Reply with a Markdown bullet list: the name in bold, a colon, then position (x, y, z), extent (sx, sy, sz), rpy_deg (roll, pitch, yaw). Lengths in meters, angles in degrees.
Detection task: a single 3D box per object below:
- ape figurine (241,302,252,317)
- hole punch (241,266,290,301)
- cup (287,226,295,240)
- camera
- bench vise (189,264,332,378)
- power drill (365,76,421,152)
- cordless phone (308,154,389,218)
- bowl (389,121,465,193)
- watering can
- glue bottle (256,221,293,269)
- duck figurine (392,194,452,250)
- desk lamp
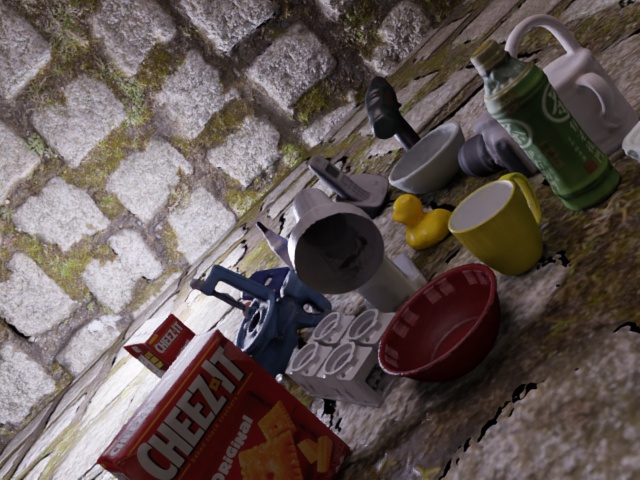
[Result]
- **ape figurine**: position (-0.117, 0.158, 1.116), extent (0.076, 0.092, 0.078), rpy_deg (-32, 19, 40)
- **hole punch**: position (-0.103, 0.101, 1.241), extent (0.101, 0.091, 0.109), rpy_deg (-36, 16, 29)
- **cup**: position (-0.013, -0.002, 1.275), extent (0.091, 0.095, 0.117), rpy_deg (-43, 14, 6)
- **camera**: position (0.284, -0.163, 0.894), extent (0.143, 0.101, 0.136), rpy_deg (-53, 16, -30)
- **bench vise**: position (-0.104, 0.101, 0.979), extent (0.121, 0.220, 0.208), rpy_deg (-27, 22, 49)
- **power drill**: position (0.171, -0.240, 1.210), extent (0.075, 0.208, 0.229), rpy_deg (-38, 16, 25)
- **cordless phone**: position (0.061, -0.135, 1.263), extent (0.094, 0.185, 0.147), rpy_deg (-35, 17, 31)
- **bowl**: position (0.215, -0.141, 1.079), extent (0.167, 0.075, 0.167), rpy_deg (-41, 15, 14)
- **watering can**: position (0.307, -0.199, 0.742), extent (0.101, 0.194, 0.172), rpy_deg (-49, 15, -18)
- **glue bottle**: position (-0.072, 0.024, 1.208), extent (0.037, 0.173, 0.078), rpy_deg (-44, 14, 3)
- **duck figurine**: position (0.158, -0.038, 0.920), extent (0.078, 0.086, 0.104), rpy_deg (-52, 16, -26)
- **desk lamp**: position (0.044, 0.021, 0.809), extent (0.118, 0.214, 0.203), rpy_deg (-42, 14, 8)
